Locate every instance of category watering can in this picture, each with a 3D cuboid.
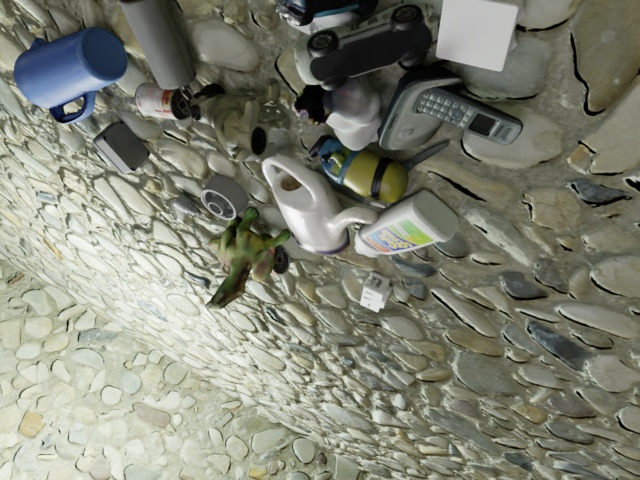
[{"bbox_3d":[0.003,-0.050,1.000,0.352,0.105,0.219,35,158,42],"label":"watering can"}]

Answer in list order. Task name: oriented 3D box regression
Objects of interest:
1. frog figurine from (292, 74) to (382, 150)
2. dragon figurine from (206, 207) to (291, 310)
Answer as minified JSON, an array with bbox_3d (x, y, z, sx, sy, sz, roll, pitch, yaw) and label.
[{"bbox_3d":[0.051,-0.210,0.823,0.159,0.123,0.138,11,179,-35],"label":"frog figurine"},{"bbox_3d":[-0.215,0.057,1.252,0.121,0.248,0.406,42,144,-23],"label":"dragon figurine"}]
